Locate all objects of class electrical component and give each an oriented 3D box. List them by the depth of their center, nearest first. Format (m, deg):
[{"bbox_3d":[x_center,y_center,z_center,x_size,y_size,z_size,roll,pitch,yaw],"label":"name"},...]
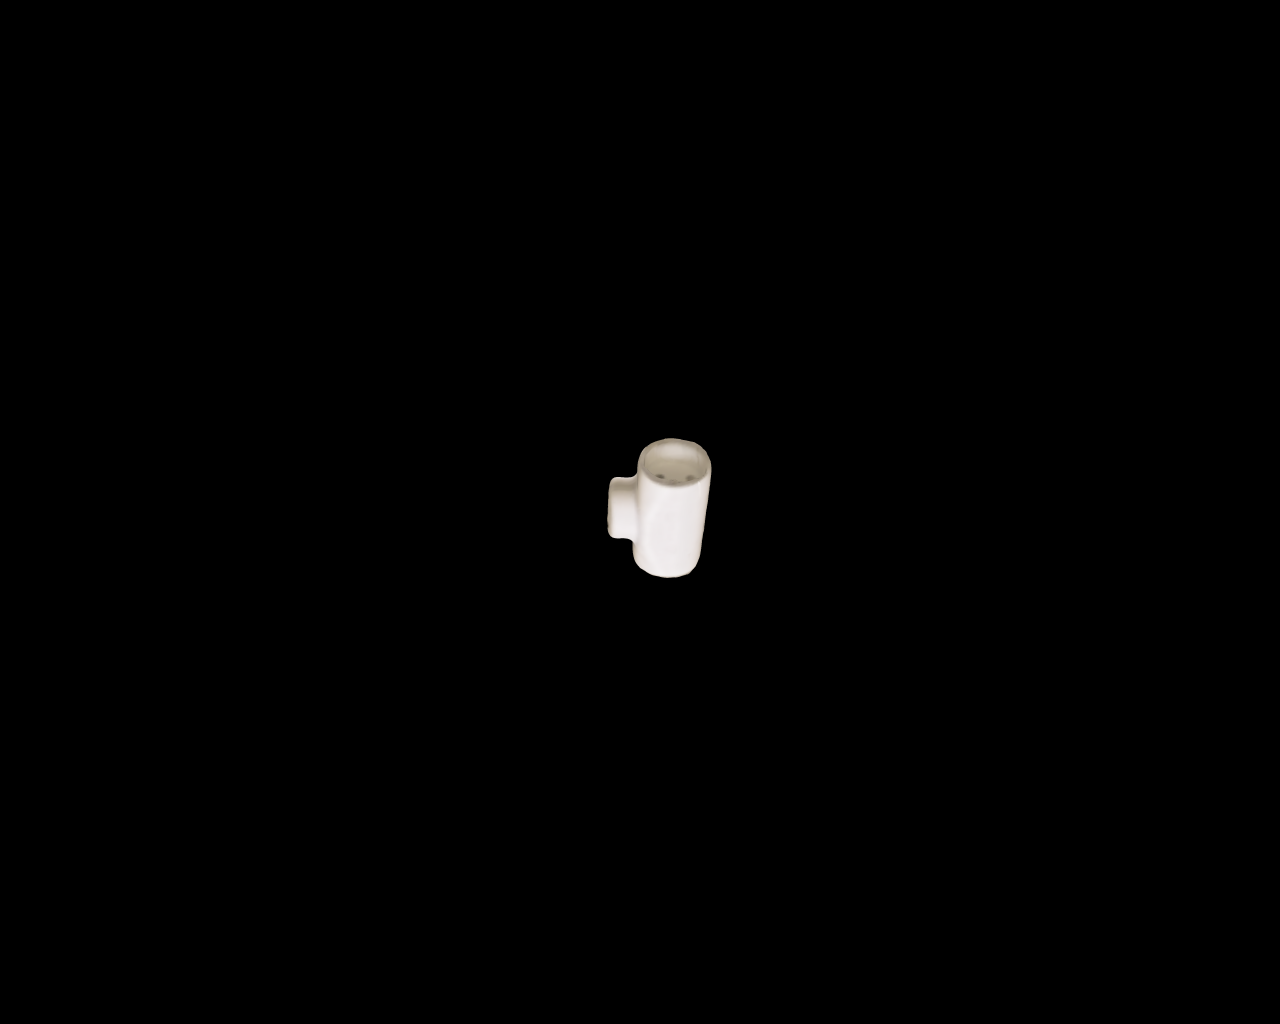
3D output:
[{"bbox_3d":[0.001,-0.003,0.650,0.079,0.077,0.044,2,43,-2],"label":"electrical component"}]
